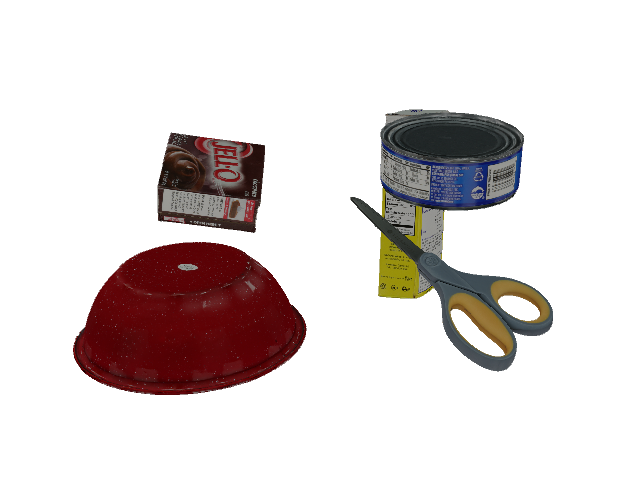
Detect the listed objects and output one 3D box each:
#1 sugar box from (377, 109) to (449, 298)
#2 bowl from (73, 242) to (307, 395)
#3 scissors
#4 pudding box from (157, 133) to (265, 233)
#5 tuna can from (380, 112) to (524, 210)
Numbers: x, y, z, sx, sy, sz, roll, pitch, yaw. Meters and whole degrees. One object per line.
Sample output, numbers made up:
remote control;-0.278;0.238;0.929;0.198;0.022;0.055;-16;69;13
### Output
sugar box;0.091;-0.037;1.036;0.048;0.176;0.093;3;10;21
bowl;-0.091;0.043;0.733;0.162;0.055;0.162;-2;22;1
scissors;0.108;0.021;0.846;0.096;0.016;0.202;-13;48;-20
pudding box;-0.097;-0.054;0.960;0.090;0.039;0.113;6;33;-5
tuna can;0.079;-0.049;0.647;0.086;0.034;0.086;0;25;0
